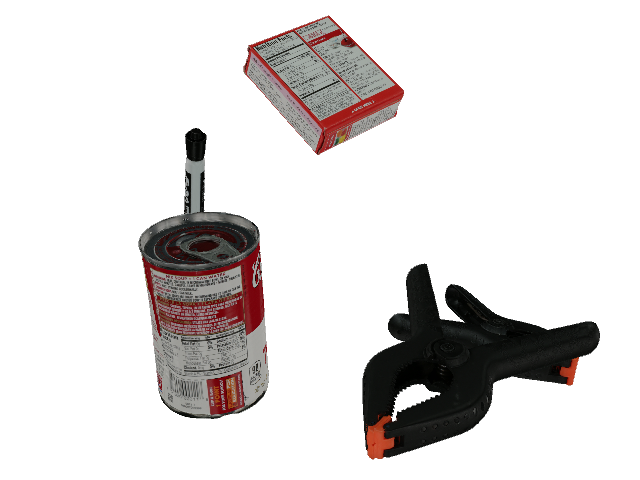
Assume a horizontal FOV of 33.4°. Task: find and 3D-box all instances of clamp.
[{"bbox_3d":[0.161,0.086,0.994,0.172,0.039,0.120,19,31,22],"label":"clamp"},{"bbox_3d":[0.088,0.088,0.797,0.165,0.036,0.209,24,40,35],"label":"clamp"}]

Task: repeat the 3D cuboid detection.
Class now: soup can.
[{"bbox_3d":[-0.066,0.043,0.617,0.068,0.102,0.068,-2,26,1],"label":"soup can"}]

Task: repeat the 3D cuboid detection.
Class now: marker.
[{"bbox_3d":[-0.114,-0.051,0.972,0.020,0.121,0.020,4,41,-4],"label":"marker"}]

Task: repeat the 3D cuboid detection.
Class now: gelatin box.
[{"bbox_3d":[0.001,-0.109,0.739,0.073,0.089,0.030,-29,-25,-29],"label":"gelatin box"}]
